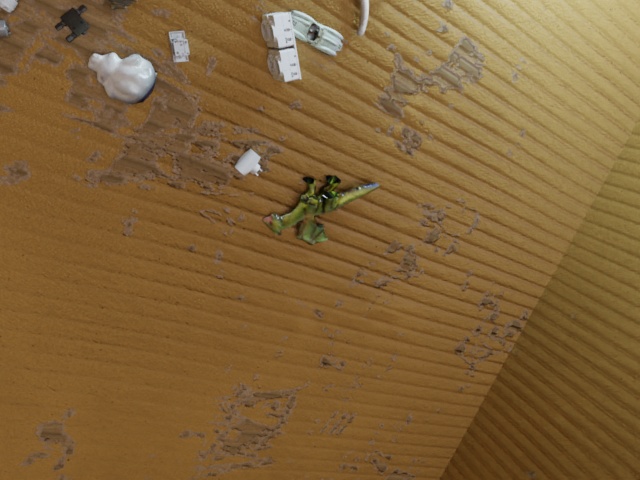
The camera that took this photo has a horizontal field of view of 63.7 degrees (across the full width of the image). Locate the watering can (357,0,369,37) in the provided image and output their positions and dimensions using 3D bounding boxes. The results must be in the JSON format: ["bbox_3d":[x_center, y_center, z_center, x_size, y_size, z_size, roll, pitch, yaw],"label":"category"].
[{"bbox_3d":[0.152,-0.813,1.547,0.222,0.105,0.346,29,95,-31],"label":"watering can"}]

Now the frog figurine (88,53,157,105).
[{"bbox_3d":[-0.521,-0.438,1.357,0.136,0.125,0.157,-40,136,16],"label":"frog figurine"}]

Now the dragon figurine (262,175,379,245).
[{"bbox_3d":[0.005,-0.090,1.786,0.411,0.125,0.237,-3,129,-23],"label":"dragon figurine"}]
